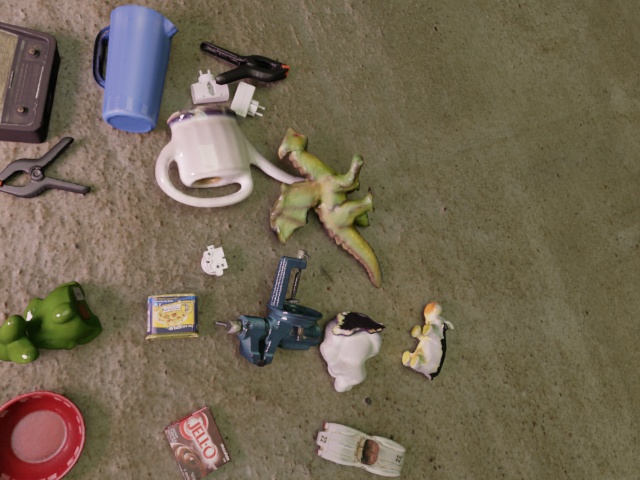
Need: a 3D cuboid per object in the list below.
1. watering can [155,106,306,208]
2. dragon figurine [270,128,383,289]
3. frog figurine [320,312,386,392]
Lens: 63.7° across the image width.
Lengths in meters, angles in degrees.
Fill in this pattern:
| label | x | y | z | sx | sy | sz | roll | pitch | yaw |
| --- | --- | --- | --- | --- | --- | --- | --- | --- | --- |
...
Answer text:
| label | x | y | z | sx | sy | sz | roll | pitch | yaw |
| --- | --- | --- | --- | --- | --- | --- | --- | --- | --- |
| watering can | -0.197 | -0.188 | 1.137 | 0.350 | 0.103 | 0.225 | -11 | 83 | -34 |
| dragon figurine | 0.004 | -0.059 | 1.170 | 0.244 | 0.122 | 0.409 | -14 | 94 | -14 |
| frog figurine | 0.068 | 0.244 | 1.128 | 0.138 | 0.124 | 0.157 | -8 | 116 | -30 |
